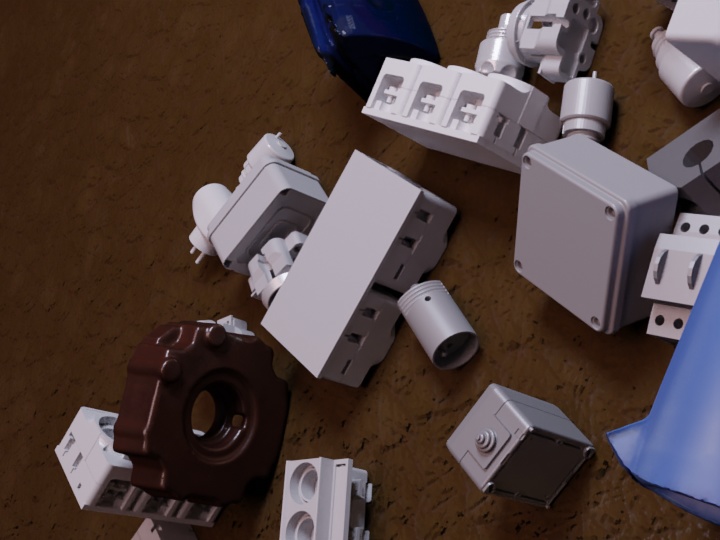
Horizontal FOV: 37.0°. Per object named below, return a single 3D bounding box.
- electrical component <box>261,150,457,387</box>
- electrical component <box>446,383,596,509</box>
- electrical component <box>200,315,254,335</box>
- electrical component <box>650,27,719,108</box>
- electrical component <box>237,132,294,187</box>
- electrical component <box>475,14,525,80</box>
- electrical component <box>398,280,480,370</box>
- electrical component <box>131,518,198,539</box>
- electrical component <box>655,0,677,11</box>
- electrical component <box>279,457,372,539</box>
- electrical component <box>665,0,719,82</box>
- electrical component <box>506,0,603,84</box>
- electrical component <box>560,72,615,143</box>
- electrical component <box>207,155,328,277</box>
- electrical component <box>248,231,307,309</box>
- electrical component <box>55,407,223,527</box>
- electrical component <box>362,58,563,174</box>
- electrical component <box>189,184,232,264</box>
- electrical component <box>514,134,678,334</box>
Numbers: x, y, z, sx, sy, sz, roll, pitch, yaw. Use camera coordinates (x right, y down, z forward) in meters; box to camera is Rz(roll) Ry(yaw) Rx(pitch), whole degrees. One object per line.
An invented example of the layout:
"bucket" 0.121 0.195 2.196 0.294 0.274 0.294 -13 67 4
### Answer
"electrical component" 0.000 0.000 0.979 0.105 0.060 0.186 38 102 48
"electrical component" 0.111 0.125 0.782 0.061 0.096 0.061 -55 42 14
"electrical component" -0.147 0.083 1.102 0.058 0.057 0.078 -22 58 39
"electrical component" 0.242 -0.156 0.805 0.040 0.040 0.078 -46 46 23
"electrical component" -0.105 -0.111 1.153 0.078 0.040 0.040 -45 46 24
"electrical component" 0.126 -0.193 0.942 0.043 0.043 0.062 1 73 47
"electrical component" 0.063 0.041 0.908 0.043 0.043 0.081 -50 44 19
"electrical component" -0.190 0.293 1.063 0.055 0.050 0.089 -55 43 14
"electrical component" 0.238 -0.216 0.793 0.099 0.099 0.064 29 89 49
"electrical component" -0.030 0.226 0.913 0.079 0.063 0.121 -15 63 43
"electrical component" 0.274 -0.183 0.732 0.056 0.109 0.108 19 88 51
"electrical component" 0.160 -0.197 0.897 0.057 0.058 0.078 15 85 46
"electrical component" 0.179 -0.116 0.855 0.040 0.040 0.078 -4 71 46
"electrical component" -0.092 -0.052 1.086 0.113 0.078 0.057 -49 48 20
"electrical component" -0.073 0.010 1.055 0.078 0.058 0.057 -46 43 23
"electrical component" -0.205 0.189 1.047 0.061 0.150 0.089 -58 42 13
"electrical component" 0.088 -0.135 0.921 0.150 0.089 0.061 24 92 49
"electrical component" -0.161 -0.042 1.179 0.079 0.044 0.077 -52 44 17
"electrical component" 0.168 -0.028 0.781 0.109 0.056 0.108 42 141 47
